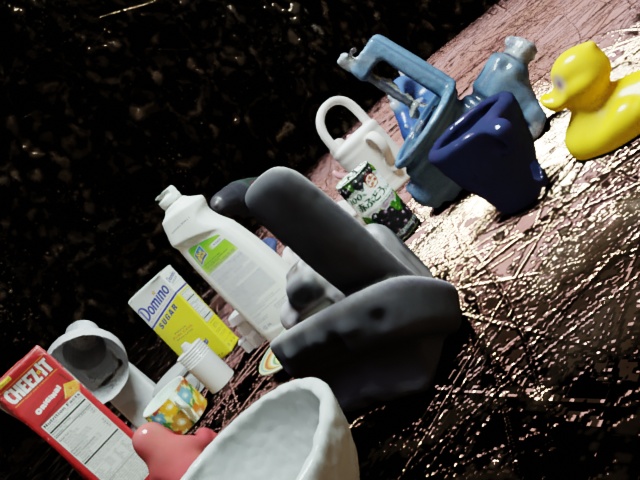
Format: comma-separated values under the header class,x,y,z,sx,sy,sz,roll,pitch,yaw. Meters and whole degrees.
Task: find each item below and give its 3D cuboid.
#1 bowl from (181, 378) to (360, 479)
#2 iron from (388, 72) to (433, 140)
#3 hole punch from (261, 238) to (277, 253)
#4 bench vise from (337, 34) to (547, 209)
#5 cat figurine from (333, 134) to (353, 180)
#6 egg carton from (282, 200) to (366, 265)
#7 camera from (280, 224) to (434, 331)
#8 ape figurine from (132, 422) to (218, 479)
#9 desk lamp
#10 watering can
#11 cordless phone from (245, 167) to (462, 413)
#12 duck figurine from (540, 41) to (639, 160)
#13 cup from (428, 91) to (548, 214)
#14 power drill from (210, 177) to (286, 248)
class,x,y,z,sx,sy,sz,roll,pitch,yaw
bowl,-0.032,0.167,0.333,0.167,0.075,0.167,-42,10,9
iron,0.178,-0.248,1.085,0.118,0.141,0.258,-37,11,30
hole punch,-0.098,0.059,1.032,0.101,0.091,0.108,-47,10,-22
bench vise,0.140,-0.175,0.678,0.207,0.220,0.121,-43,10,1
cat figurine,0.083,-0.157,1.146,0.128,0.118,0.067,-43,10,2
egg carton,0.008,0.003,0.901,0.150,0.069,0.107,-48,11,-26
camera,0.033,0.031,0.580,0.143,0.101,0.137,-38,11,30
ape figurine,-0.135,0.205,0.536,0.078,0.092,0.076,-44,10,-5
desk lamp,-0.343,0.223,0.943,0.118,0.213,0.203,-45,10,-10
watering can,0.067,-0.165,1.019,0.101,0.194,0.172,-50,12,-34
cordless phone,0.001,0.035,0.438,0.147,0.185,0.094,-35,13,39
duck figurine,0.238,-0.129,0.483,0.104,0.086,0.078,-35,13,41
cup,0.163,-0.070,0.508,0.091,0.095,0.117,-43,10,1
power drill,-0.108,-0.041,1.151,0.075,0.208,0.230,-40,10,20
